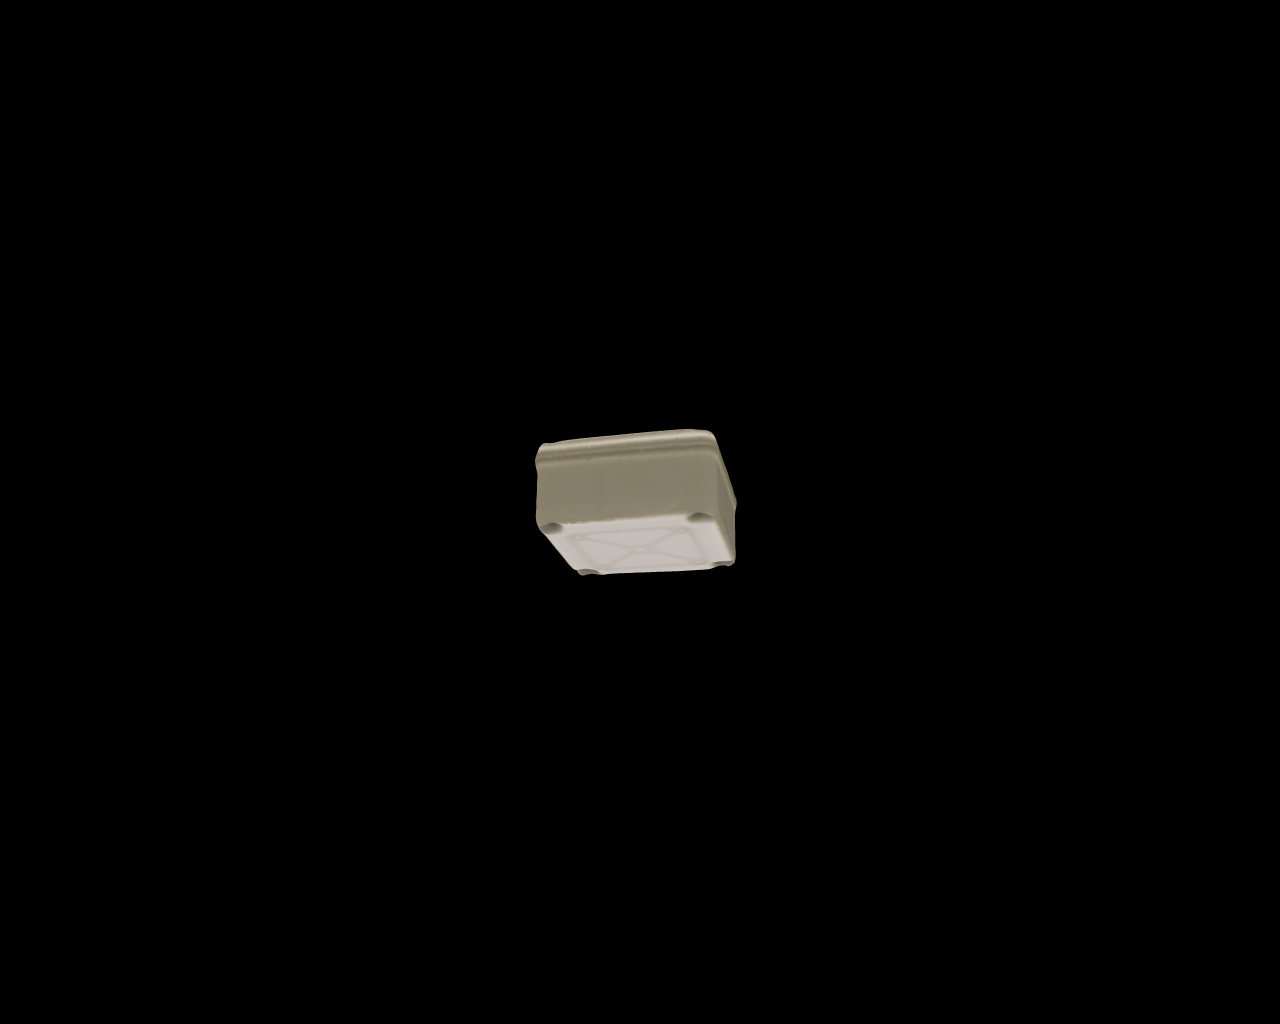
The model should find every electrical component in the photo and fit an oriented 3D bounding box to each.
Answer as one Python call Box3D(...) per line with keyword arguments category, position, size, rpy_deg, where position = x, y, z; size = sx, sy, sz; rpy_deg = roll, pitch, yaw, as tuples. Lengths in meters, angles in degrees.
Box3D(category="electrical component", position=(0.001, -0.003, 0.650), size=(0.109, 0.056, 0.108), rpy_deg=(-4, -20, 11))
